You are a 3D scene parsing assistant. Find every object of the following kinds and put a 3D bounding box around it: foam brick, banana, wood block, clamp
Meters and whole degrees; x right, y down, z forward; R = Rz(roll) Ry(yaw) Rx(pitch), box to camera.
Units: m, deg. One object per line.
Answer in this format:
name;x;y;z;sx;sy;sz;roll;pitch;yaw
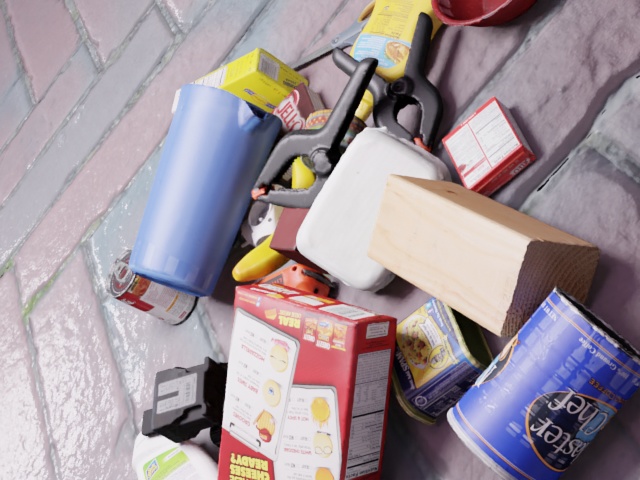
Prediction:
foam brick;-0.008;0.001;1.201;0.053;0.078;0.051;6;72;51
banana;-0.041;-0.022;1.257;0.037;0.069;0.197;111;179;-57
wood block;0.145;0.012;0.986;0.206;0.090;0.090;32;112;54
clamp;0.080;-0.167;1.198;0.120;0.039;0.171;-15;68;18
clamp;0.010;-0.100;1.189;0.210;0.036;0.164;-16;91;28

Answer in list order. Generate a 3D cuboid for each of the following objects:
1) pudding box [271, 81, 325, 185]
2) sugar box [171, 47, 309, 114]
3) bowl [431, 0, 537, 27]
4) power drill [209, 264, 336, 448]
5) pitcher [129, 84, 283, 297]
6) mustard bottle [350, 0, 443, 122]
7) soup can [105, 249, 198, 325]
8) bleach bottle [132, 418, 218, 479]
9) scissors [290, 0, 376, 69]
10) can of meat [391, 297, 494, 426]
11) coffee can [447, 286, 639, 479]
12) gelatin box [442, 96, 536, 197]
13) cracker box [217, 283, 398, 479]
pudding box;-0.030;-0.135;1.353;0.090;0.039;0.113;-44;39;20
sugar box;-0.110;-0.193;1.442;0.177;0.093;0.048;-21;50;41
bowl;0.201;-0.293;1.177;0.162;0.055;0.162;-29;46;35
power drill;-0.050;0.133;1.182;0.185;0.057;0.187;-25;50;38
pitcher;-0.150;-0.059;1.313;0.145;0.149;0.243;17;82;13
mustard bottle;0.085;-0.228;1.264;0.096;0.058;0.191;21;82;39
soup can;-0.217;0.062;1.384;0.069;0.102;0.068;-29;46;35
bleach bottle;-0.143;0.270;1.167;0.102;0.068;0.251;-35;39;-2
scissors;0.032;-0.247;1.377;0.202;0.016;0.096;-35;43;30
can of meat;0.110;0.108;1.007;0.084;0.057;0.102;-40;41;21
coffee can;0.187;0.124;0.868;0.140;0.102;0.103;-52;37;10
gelatin box;0.173;-0.093;1.095;0.073;0.030;0.089;-41;41;21
cracker box;-0.014;0.161;1.026;0.164;0.071;0.214;13;101;42
